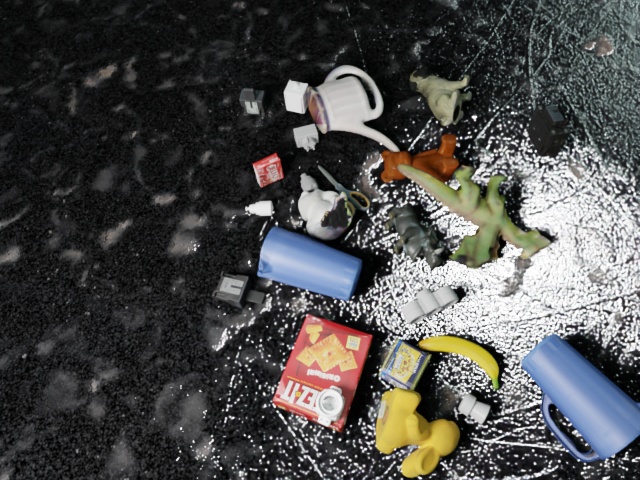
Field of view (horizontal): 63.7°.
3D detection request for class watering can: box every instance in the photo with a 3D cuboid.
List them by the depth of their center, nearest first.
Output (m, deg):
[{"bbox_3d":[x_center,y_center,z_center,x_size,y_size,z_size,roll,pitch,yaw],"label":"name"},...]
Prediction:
[{"bbox_3d":[0.091,-0.375,1.534,0.225,0.353,0.102,-17,-21,-8],"label":"watering can"}]

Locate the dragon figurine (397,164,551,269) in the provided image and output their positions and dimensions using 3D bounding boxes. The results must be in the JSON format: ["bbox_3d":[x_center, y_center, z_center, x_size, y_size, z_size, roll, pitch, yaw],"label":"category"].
[{"bbox_3d":[0.381,-0.049,1.305,0.410,0.247,0.120,10,-23,-5],"label":"dragon figurine"}]

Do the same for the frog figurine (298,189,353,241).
[{"bbox_3d":[0.004,-0.069,1.375,0.121,0.138,0.160,29,-12,-37],"label":"frog figurine"}]
